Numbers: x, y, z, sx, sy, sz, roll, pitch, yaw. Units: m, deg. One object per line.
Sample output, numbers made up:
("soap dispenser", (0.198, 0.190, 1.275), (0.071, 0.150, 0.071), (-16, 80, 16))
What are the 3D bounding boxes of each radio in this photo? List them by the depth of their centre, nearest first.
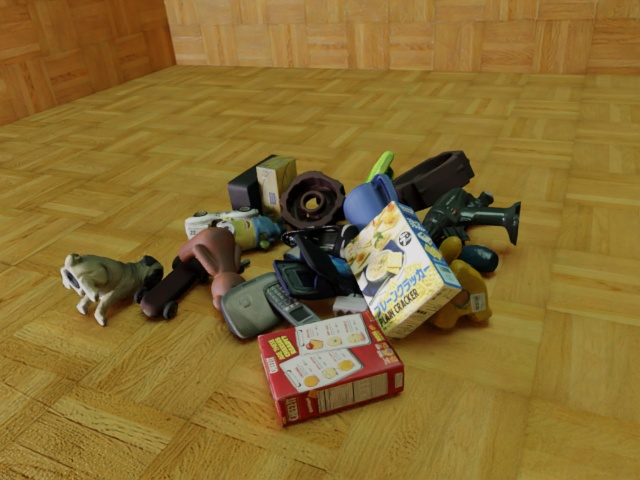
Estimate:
("radio", (-0.158, -0.142, 1.518), (0.073, 0.130, 0.229), (12, 34, 28))

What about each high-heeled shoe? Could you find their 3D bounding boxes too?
("high-heeled shoe", (-0.003, -0.004, 1.227), (0.145, 0.086, 0.249), (12, -10, -11))

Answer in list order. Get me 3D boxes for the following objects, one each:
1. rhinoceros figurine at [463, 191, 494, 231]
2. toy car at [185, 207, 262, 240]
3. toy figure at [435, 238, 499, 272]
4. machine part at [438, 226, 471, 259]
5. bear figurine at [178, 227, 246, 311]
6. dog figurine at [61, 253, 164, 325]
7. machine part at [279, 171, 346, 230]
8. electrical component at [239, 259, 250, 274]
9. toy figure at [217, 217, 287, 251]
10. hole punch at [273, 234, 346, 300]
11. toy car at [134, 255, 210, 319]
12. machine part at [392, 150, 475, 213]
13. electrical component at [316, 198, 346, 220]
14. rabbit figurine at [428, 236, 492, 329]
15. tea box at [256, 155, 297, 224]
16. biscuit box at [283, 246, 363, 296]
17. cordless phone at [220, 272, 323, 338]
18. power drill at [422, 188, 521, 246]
("rhinoceros figurine", (0.379, -0.076, 1.380), (0.112, 0.073, 0.190), (18, 37, 37))
("toy car", (-0.251, -0.039, 1.409), (0.202, 0.073, 0.056), (-6, 26, -2))
("toy figure", (0.324, 0.033, 1.213), (0.064, 0.057, 0.155), (-22, 28, -37))
("machine part", (0.269, 0.025, 1.146), (0.084, 0.138, 0.039), (9, 50, -7))
("bear figurine", (-0.216, 0.075, 1.168), (0.120, 0.196, 0.132), (-5, -22, -40))
("dog figurine", (-0.441, 0.064, 1.165), (0.121, 0.172, 0.190), (26, 48, 26))
("machine part", (-0.016, -0.092, 1.388), (0.179, 0.056, 0.179), (-7, 61, 13))
("electrical component", (-0.214, 0.063, 1.273), (0.094, 0.021, 0.063), (-27, 35, -34))
("toy figure", (-0.176, -0.011, 1.345), (0.180, 0.089, 0.082), (-6, 14, -19))
("hole punch", (-0.023, 0.066, 1.079), (0.092, 0.115, 0.142), (-48, 41, 12))
("toy car", (-0.321, 0.102, 1.189), (0.089, 0.053, 0.202), (20, 34, 11))
("machine part", (0.292, -0.154, 1.430), (0.201, 0.087, 0.201), (-30, 11, -5))
("electrical component", (0.049, -0.094, 1.460), (0.119, 0.074, 0.048), (-8, 30, 2))
("rabbit figurine", (0.247, 0.080, 1.072), (0.122, 0.162, 0.173), (-19, 12, -1))
("tea box", (-0.109, -0.132, 1.455), (0.068, 0.169, 0.098), (13, 35, 31))
("biscuit box", (0.014, 0.071, 1.183), (0.203, 0.062, 0.059), (18, 36, 34))
("cordless phone", (-0.092, 0.151, 1.042), (0.146, 0.088, 0.184), (-24, 39, -31))
("power drill", (0.343, -0.039, 1.213), (0.208, 0.085, 0.232), (3, 31, 25))
